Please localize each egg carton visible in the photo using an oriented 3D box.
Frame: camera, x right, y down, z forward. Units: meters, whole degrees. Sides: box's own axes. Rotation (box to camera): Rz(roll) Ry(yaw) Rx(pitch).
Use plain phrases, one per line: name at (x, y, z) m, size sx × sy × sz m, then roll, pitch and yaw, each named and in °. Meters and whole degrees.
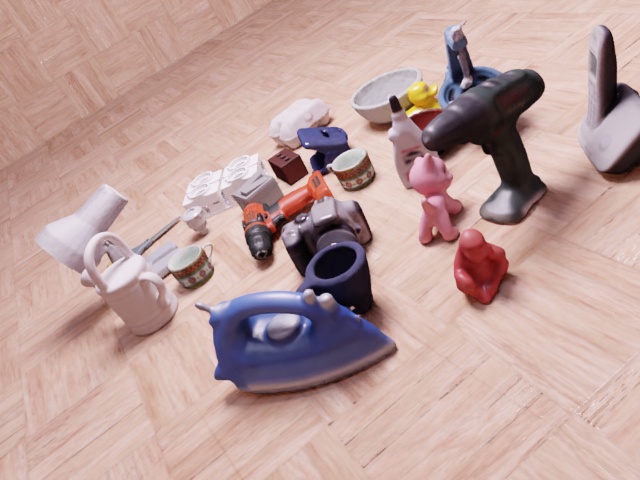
egg carton at (-0.050, -0.289, 1.404) m, size 0.150 × 0.070 × 0.107 m, roll -43°, pitch 35°, yaw -21°

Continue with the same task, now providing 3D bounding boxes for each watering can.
watering can at (-0.354, 0.074, 1.021) m, size 0.172 × 0.194 × 0.101 m, roll -20°, pitch 34°, yaw 14°

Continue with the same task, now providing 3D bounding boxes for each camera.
camera at (0.009, 0.003, 0.926) m, size 0.143 × 0.101 × 0.136 m, roll -23°, pitch 33°, yaw 10°

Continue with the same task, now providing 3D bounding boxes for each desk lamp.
desk lamp at (-0.415, 0.008, 1.140) m, size 0.203 × 0.214 × 0.117 m, roll -39°, pitch 34°, yaw -16°

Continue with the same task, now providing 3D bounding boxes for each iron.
iron at (-0.041, 0.116, 0.770) m, size 0.257 × 0.142 × 0.118 m, roll -13°, pitch 36°, yaw 24°

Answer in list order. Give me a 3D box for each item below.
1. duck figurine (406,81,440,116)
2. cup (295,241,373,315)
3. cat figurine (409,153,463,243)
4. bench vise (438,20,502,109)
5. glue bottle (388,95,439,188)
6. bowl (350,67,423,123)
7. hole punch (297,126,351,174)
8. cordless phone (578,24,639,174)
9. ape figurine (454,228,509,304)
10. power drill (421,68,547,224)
duck figurine at (0.206, -0.283, 1.183) m, size 0.104 × 0.086 × 0.077 m, roll -24°, pitch 33°, yaw 8°
cup at (0.028, 0.072, 0.822) m, size 0.118 × 0.095 × 0.091 m, roll -36°, pitch 33°, yaw -11°
cat figurine at (0.173, -0.077, 0.893) m, size 0.067 × 0.118 × 0.128 m, roll -11°, pitch 36°, yaw 26°
bench vise at (0.249, -0.292, 1.037) m, size 0.121 × 0.220 × 0.206 m, roll -33°, pitch 33°, yaw -6°
glue bottle at (0.152, -0.173, 0.991) m, size 0.078 × 0.173 × 0.037 m, roll -19°, pitch 34°, yaw 15°
bowl at (0.156, -0.308, 1.266) m, size 0.167 × 0.075 × 0.167 m, roll -20°, pitch 33°, yaw 14°
hole punch at (0.011, -0.209, 1.226) m, size 0.101 × 0.091 × 0.108 m, roll -27°, pitch 32°, yaw 3°
cordless phone at (0.414, -0.200, 0.815) m, size 0.094 × 0.185 × 0.147 m, roll -20°, pitch 34°, yaw 15°
ape figurine at (0.205, 0.025, 0.751) m, size 0.078 × 0.092 × 0.076 m, roll -26°, pitch 32°, yaw 5°
power drill at (0.251, -0.131, 0.823) m, size 0.230 × 0.209 × 0.075 m, roll -44°, pitch 35°, yaw -22°
